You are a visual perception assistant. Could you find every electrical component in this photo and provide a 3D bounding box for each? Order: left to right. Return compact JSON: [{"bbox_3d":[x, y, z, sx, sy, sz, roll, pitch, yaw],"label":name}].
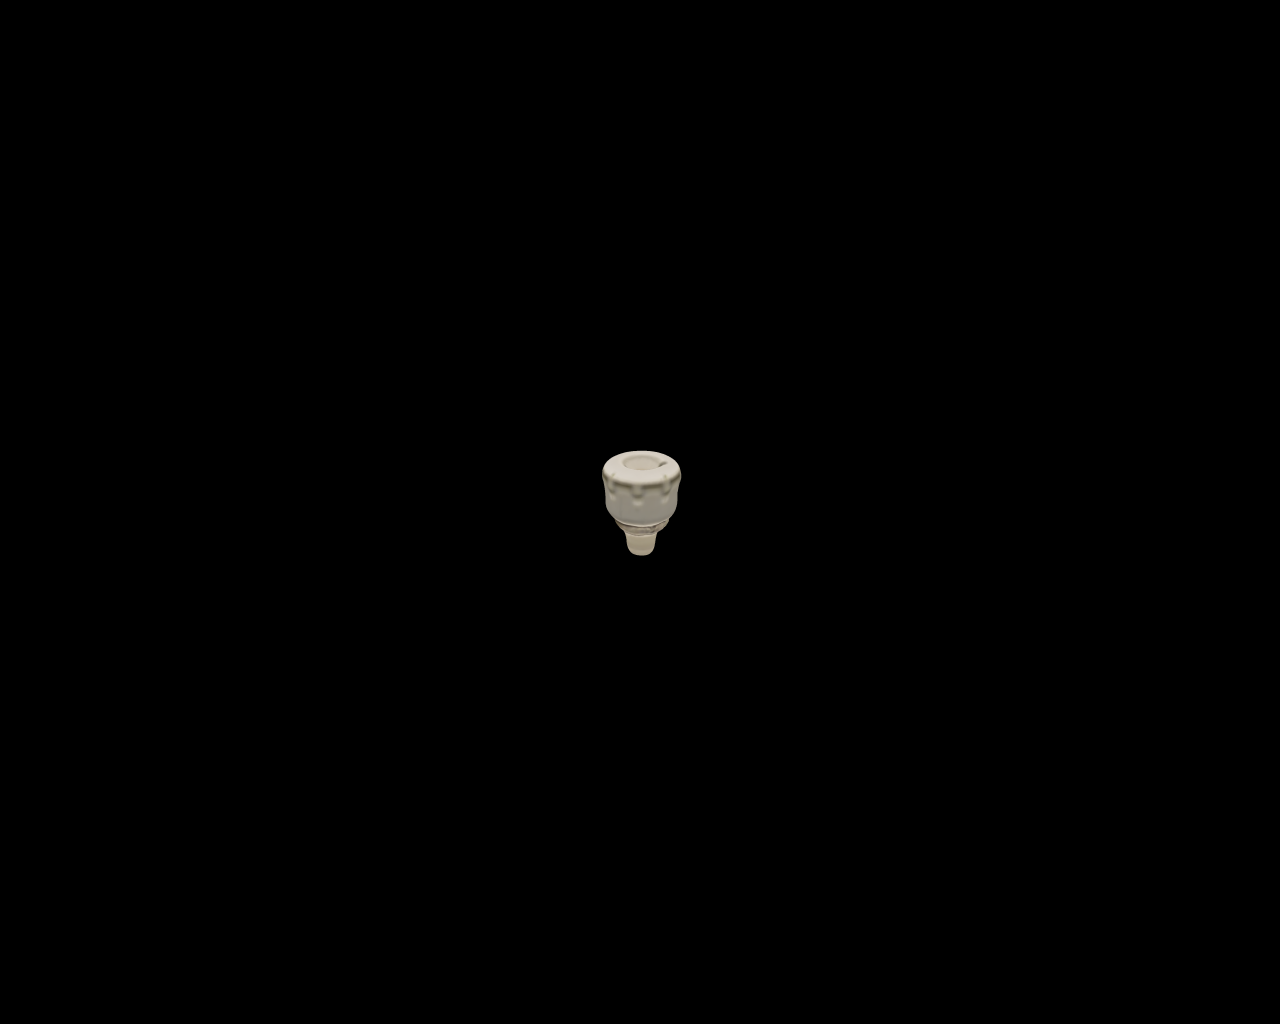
[{"bbox_3d":[0.001,-0.003,0.650,0.048,0.062,0.048,0,25,0],"label":"electrical component"}]
